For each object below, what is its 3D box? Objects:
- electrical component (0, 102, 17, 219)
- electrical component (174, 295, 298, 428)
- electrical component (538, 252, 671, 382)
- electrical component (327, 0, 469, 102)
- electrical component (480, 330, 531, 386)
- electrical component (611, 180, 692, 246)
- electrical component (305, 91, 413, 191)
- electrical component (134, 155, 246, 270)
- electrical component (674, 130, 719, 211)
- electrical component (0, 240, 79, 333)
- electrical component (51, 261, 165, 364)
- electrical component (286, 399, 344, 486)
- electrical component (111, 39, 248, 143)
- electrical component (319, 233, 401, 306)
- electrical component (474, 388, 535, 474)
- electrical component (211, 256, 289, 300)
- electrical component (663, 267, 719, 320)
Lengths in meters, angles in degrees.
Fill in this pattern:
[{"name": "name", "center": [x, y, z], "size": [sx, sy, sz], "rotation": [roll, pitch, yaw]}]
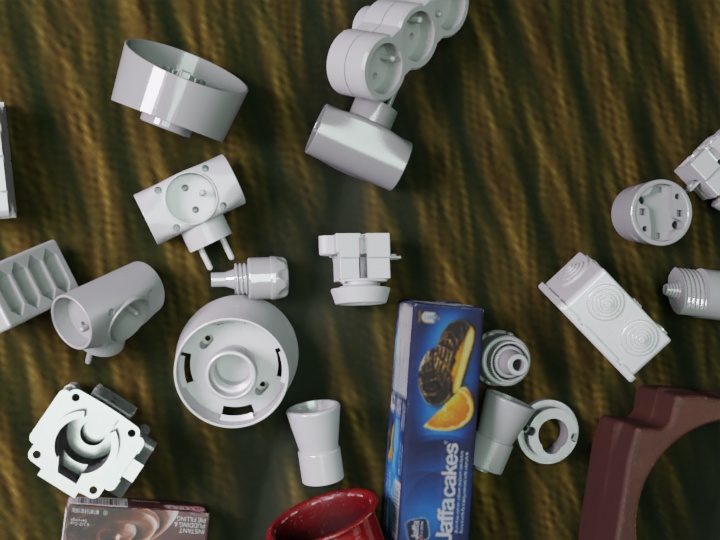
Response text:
[{"name": "electrical component", "center": [-0.296, -0.082, 0.813], "size": [0.056, 0.050, 0.089], "rotation": [-6, 93, -11]}, {"name": "electrical component", "center": [-0.100, 0.074, 0.860], "size": [0.099, 0.064, 0.099], "rotation": [0, 102, -1]}, {"name": "electrical component", "center": [0.201, 0.035, 0.887], "size": [0.048, 0.099, 0.099], "rotation": [-44, 99, 6]}, {"name": "electrical component", "center": [0.019, -0.191, 0.863], "size": [0.138, 0.074, 0.052], "rotation": [-48, 135, -26]}, {"name": "electrical component", "center": [0.121, 0.075, 0.890], "size": [0.048, 0.062, 0.048], "rotation": [0, 91, -11]}, {"name": "electrical component", "center": [0.247, -0.048, 0.919], "size": [0.055, 0.047, 0.055], "rotation": [0, 91, -11]}, {"name": "electrical component", "center": [0.006, -0.116, 0.873], "size": [0.077, 0.043, 0.079], "rotation": [23, 86, -10]}, {"name": "electrical component", "center": [-0.126, -0.040, 0.850], "size": [0.077, 0.044, 0.079], "rotation": [-26, 96, -9]}, {"name": "electrical component", "center": [0.313, -0.083, 0.932], "size": [0.066, 0.048, 0.055], "rotation": [-44, 91, -7]}, {"name": "electrical component", "center": [-0.272, 0.021, 0.814], "size": [0.076, 0.083, 0.047], "rotation": [-22, 97, 29]}, {"name": "electrical component", "center": [-0.196, 0.040, 0.830], "size": [0.044, 0.077, 0.079], "rotation": [35, 127, 19]}, {"name": "electrical component", "center": [-0.034, 0.142, 0.874], "size": [0.044, 0.044, 0.065], "rotation": [-9, 98, -10]}, {"name": "electrical component", "center": [-0.138, -0.138, 0.821], "size": [0.099, 0.099, 0.064], "rotation": [20, 94, -11]}, {"name": "electrical component", "center": [0.000, 0.000, 0.875], "size": [0.066, 0.048, 0.055], "rotation": [-1, 84, -11]}, {"name": "electrical component", "center": [0.114, 0.138, 0.902], "size": [0.044, 0.044, 0.065], "rotation": [22, 92, -10]}, {"name": "electrical component", "center": [-0.089, 0.007, 0.863], "size": [0.061, 0.035, 0.035], "rotation": [-2, 92, -8]}, {"name": "electrical component", "center": [0.302, 0.021, 0.933], "size": [0.081, 0.043, 0.043], "rotation": [7, 90, -11]}]
